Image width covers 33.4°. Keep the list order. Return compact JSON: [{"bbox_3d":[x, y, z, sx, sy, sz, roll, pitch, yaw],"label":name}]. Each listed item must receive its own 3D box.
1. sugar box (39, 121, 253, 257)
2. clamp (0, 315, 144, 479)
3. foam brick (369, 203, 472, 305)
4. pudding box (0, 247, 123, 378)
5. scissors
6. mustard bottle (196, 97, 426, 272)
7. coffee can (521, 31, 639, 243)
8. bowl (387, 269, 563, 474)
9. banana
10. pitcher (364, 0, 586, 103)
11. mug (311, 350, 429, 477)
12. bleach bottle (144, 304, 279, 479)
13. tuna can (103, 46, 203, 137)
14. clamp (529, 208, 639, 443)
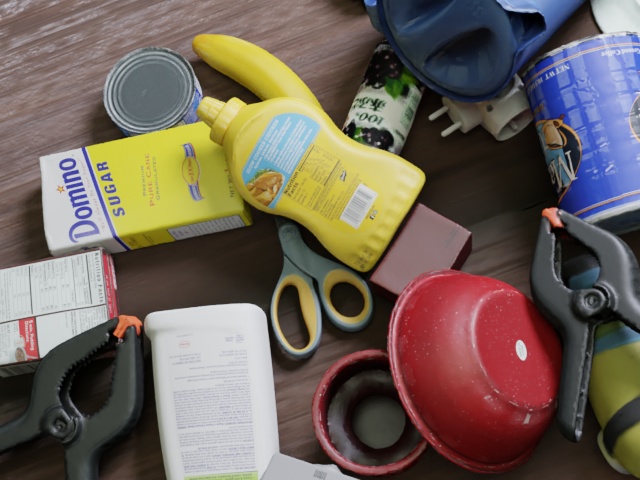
[{"bbox_3d":[-0.153,-0.043,0.932,0.176,0.048,0.093,-12,71,3],"label":"sugar box"},{"bbox_3d":[-0.214,0.149,0.861,0.164,0.036,0.210,24,88,9],"label":"clamp"},{"bbox_3d":[0.084,0.020,0.872,0.053,0.051,0.078,31,79,15],"label":"foam brick"},{"bbox_3d":[-0.229,0.062,0.912,0.113,0.039,0.090,-10,71,3],"label":"pudding box"},{"bbox_3d":[-0.006,0.001,0.911,0.096,0.016,0.202,-5,71,5],"label":"scissors"},{"bbox_3d":[-0.017,-0.061,0.872,0.191,0.058,0.096,31,101,4],"label":"mustard bottle"},{"bbox_3d":[0.228,-0.080,0.847,0.103,0.103,0.140,-14,78,3],"label":"coffee can"},{"bbox_3d":[0.129,0.088,0.792,0.161,0.055,0.162,17,59,-30],"label":"bowl"},{"bbox_3d":[-0.041,-0.120,0.940,0.069,0.037,0.198,-25,67,-16],"label":"banana"},{"bbox_3d":[0.160,-0.233,0.883,0.149,0.145,0.242,43,62,9],"label":"pitcher"},{"bbox_3d":[0.055,0.132,0.823,0.117,0.081,0.093,-35,70,-4],"label":"mug"},{"bbox_3d":[-0.082,0.180,0.839,0.102,0.068,0.251,-6,73,6],"label":"bleach bottle"},{"bbox_3d":[-0.150,-0.129,0.965,0.086,0.033,0.086,-3,72,8],"label":"tuna can"},{"bbox_3d":[0.210,0.049,0.765,0.120,0.039,0.171,-17,68,13],"label":"clamp"}]
